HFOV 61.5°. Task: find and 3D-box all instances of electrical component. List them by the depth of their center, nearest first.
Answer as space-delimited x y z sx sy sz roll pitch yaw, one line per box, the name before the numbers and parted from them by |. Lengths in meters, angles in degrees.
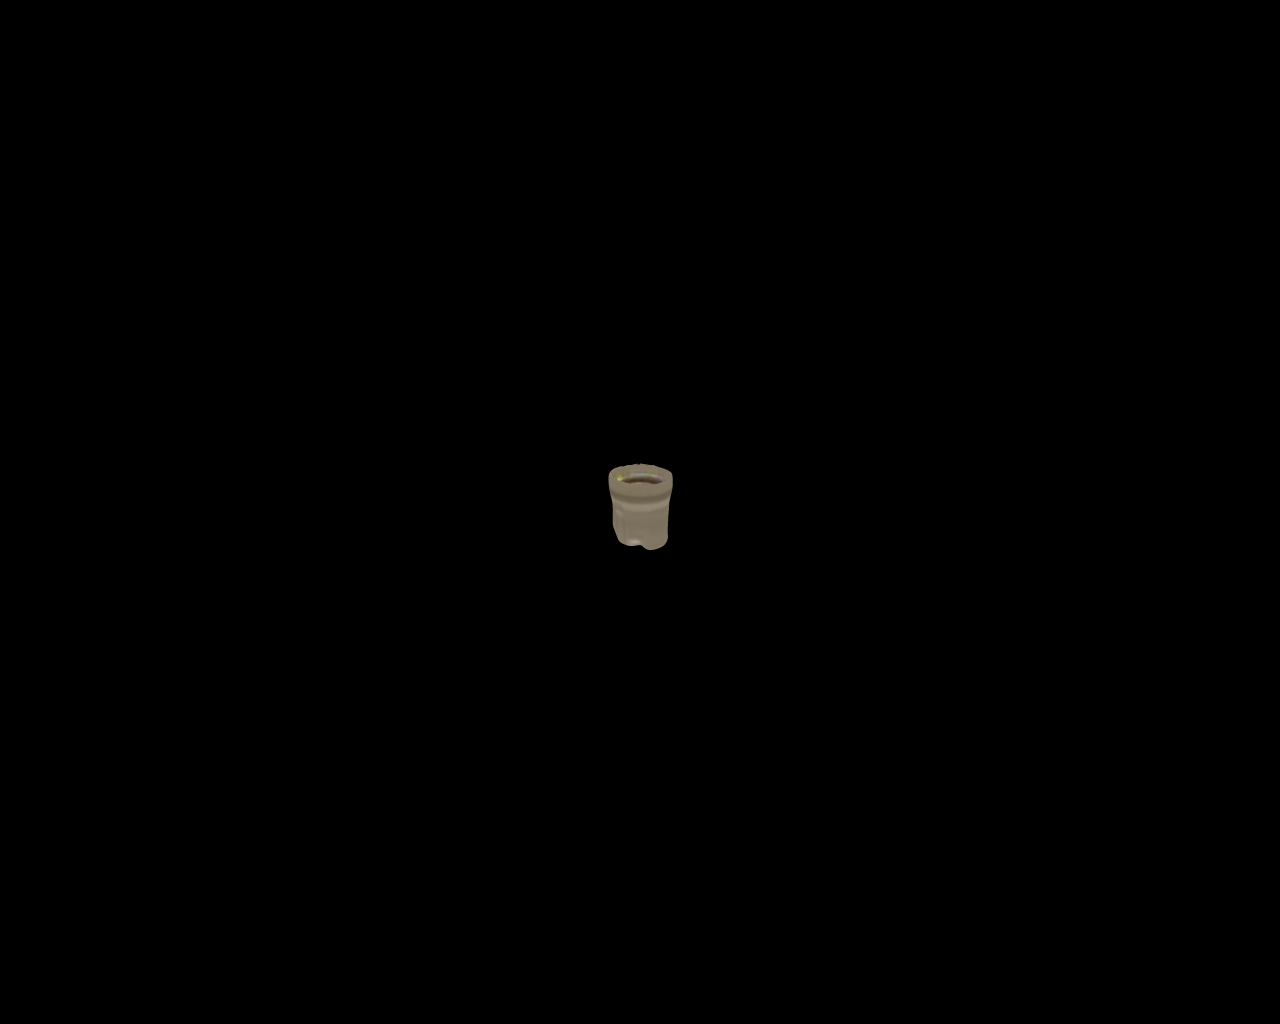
electrical component | 0.001 -0.003 0.650 0.040 0.046 0.040 0 22 0
